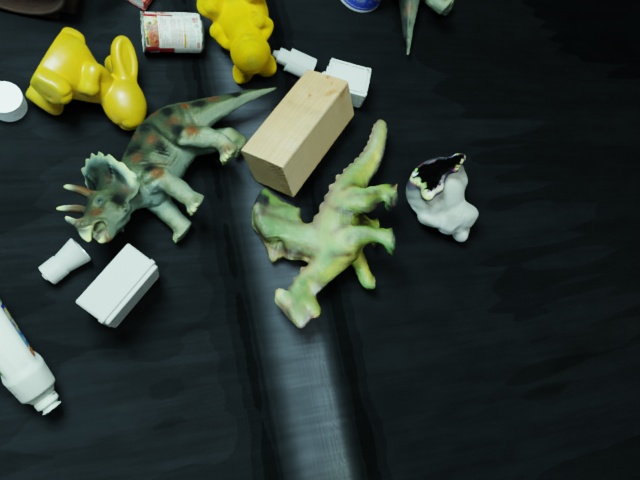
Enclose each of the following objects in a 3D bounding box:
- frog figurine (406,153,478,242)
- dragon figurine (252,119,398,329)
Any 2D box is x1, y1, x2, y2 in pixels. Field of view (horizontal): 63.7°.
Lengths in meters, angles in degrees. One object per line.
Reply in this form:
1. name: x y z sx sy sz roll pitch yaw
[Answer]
1. frog figurine: 0.242 -0.077 0.999 0.156 0.123 0.140 55 53 -40
2. dragon figurine: 0.003 -0.046 0.906 0.243 0.120 0.418 6 67 -8
